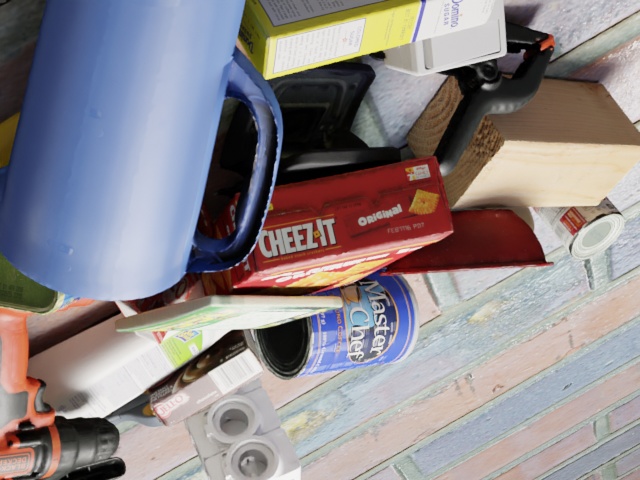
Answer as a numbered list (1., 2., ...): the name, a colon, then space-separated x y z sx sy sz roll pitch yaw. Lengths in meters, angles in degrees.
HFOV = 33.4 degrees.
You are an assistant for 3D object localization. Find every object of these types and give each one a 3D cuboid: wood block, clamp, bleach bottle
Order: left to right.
1. clamp: -0.316 0.272 1.151 0.210 0.036 0.164 -24 160 6
2. bleach bottle: -0.158 0.098 1.010 0.250 0.068 0.102 -28 153 -7
3. clamp: 0.129 -0.124 0.878 0.171 0.120 0.039 -17 -176 -24
4. wood block: 0.196 -0.091 0.996 0.205 0.091 0.090 -2 141 -39

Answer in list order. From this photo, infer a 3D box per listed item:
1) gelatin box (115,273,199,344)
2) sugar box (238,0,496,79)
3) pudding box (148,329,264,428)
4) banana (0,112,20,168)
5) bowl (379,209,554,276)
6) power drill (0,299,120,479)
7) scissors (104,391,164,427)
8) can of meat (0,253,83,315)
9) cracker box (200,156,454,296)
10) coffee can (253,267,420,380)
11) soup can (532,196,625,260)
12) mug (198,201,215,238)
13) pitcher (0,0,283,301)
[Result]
1. gelatin box: -0.142 0.039 0.928 0.073 0.030 0.089 -61 160 -23
2. sugar box: 0.024 -0.172 0.727 0.176 0.093 0.048 -16 148 -22
3. pudding box: -0.116 0.124 1.053 0.113 0.090 0.039 -29 118 0
4. banana: -0.246 -0.037 0.762 0.198 0.037 0.069 -43 177 27
5. bowl: 0.134 0.002 0.991 0.162 0.055 0.162 -3 178 0
6. power drill: -0.232 0.111 0.883 0.184 0.057 0.188 1 104 -48
7. scissors: -0.205 0.188 1.094 0.201 0.096 0.016 -30 111 -3
8. can of meat: -0.201 0.014 0.766 0.083 0.102 0.057 -29 123 -64
9. cracker box: -0.006 0.001 0.890 0.164 0.072 0.214 -12 173 -17
10. coffee can: 0.017 0.084 1.095 0.140 0.103 0.103 -4 141 -36
11. soup can: 0.261 -0.037 1.115 0.068 0.102 0.068 -20 143 -16
12. mug: -0.150 -0.017 0.827 0.082 0.093 0.117 -34 127 18
13. pitcher: -0.109 -0.089 0.663 0.148 0.145 0.243 -11 133 -41
